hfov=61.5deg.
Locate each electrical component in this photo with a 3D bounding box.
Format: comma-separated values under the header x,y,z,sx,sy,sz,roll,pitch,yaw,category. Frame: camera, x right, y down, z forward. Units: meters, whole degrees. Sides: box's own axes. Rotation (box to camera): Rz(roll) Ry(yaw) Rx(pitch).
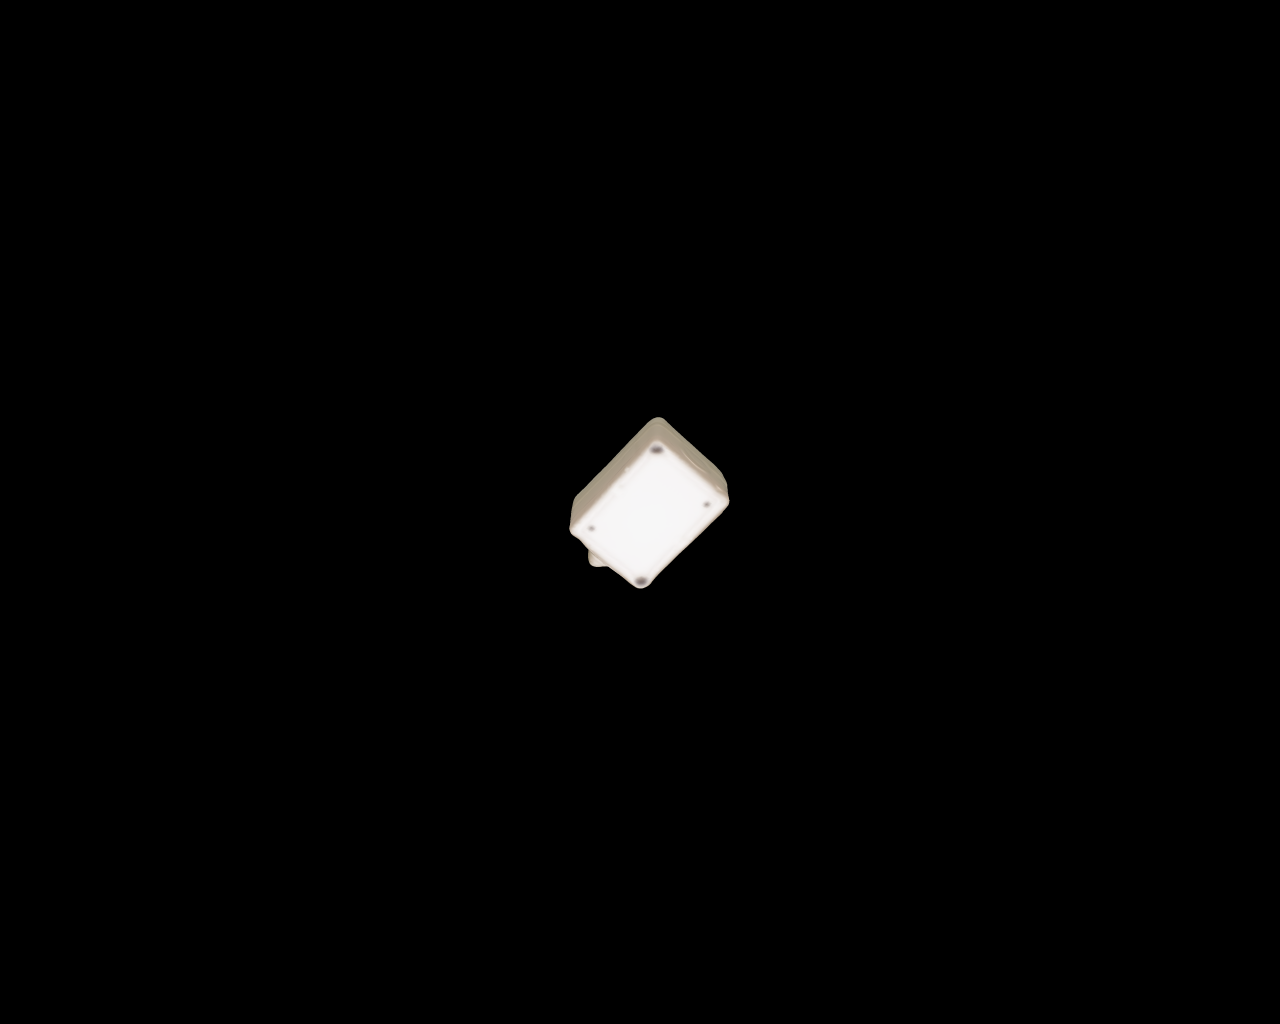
x,y,z,sx,sy,sz,roll,pitch,yaw,category
0.001,-0.003,0.650,0.061,0.096,0.061,41,16,-14,electrical component
